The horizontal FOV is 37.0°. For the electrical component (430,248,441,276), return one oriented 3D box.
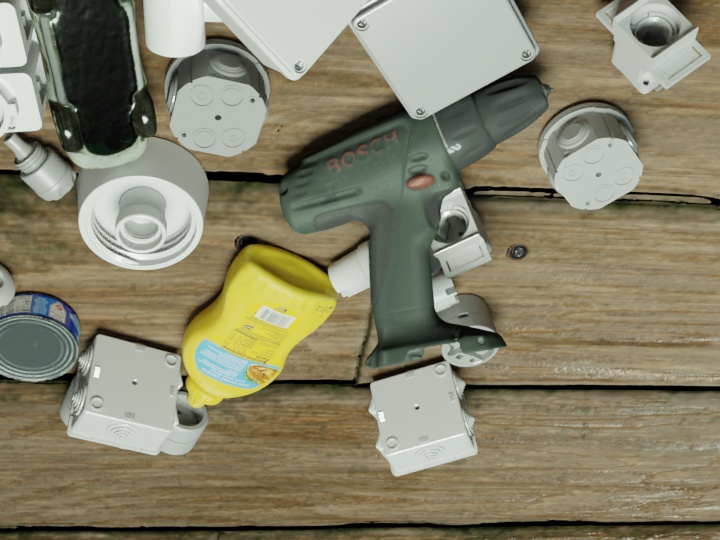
[{"bbox_3d":[0.037,-0.031,0.935,0.043,0.043,0.081,-27,130,16],"label":"electrical component"}]

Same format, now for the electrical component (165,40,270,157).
[{"bbox_3d":[-0.108,-0.130,0.819,0.080,0.051,0.080,-4,133,-5],"label":"electrical component"}]

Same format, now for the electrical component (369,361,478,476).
[{"bbox_3d":[0.061,0.145,1.064,0.100,0.099,0.048,-17,145,7],"label":"electrical component"}]

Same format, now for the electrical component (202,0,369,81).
[{"bbox_3d":[-0.051,-0.205,0.727,0.108,0.056,0.109,-50,127,-4],"label":"electrical component"}]

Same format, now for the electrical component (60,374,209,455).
[{"bbox_3d":[-0.227,0.150,1.056,0.138,0.052,0.073,17,127,-22],"label":"electrical component"}]

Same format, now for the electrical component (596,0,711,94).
[{"bbox_3d":[0.220,-0.171,0.815,0.042,0.081,0.063,-35,160,-5],"label":"electrical component"}]

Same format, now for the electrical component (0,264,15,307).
[{"bbox_3d":[-0.332,0.023,0.932,0.048,0.048,0.062,28,130,-29],"label":"electrical component"}]

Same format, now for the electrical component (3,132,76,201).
[{"bbox_3d":[-0.256,-0.084,0.850,0.035,0.035,0.061,-28,128,17],"label":"electrical component"}]

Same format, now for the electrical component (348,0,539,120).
[{"bbox_3d":[0.059,-0.183,0.791,0.109,0.056,0.108,-27,130,16],"label":"electrical component"}]

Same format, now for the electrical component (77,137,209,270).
[{"bbox_3d":[-0.178,-0.048,0.877,0.108,0.060,0.108,-4,133,-5],"label":"electrical component"}]

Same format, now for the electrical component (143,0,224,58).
[{"bbox_3d":[-0.114,-0.195,0.763,0.079,0.044,0.077,-1,132,-8],"label":"electrical component"}]

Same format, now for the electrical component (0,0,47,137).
[{"bbox_3d":[-0.327,-0.149,0.763,0.186,0.060,0.105,-4,133,-5],"label":"electrical component"}]

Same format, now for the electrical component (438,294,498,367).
[{"bbox_3d":[0.101,0.056,1.022,0.055,0.047,0.055,-4,133,-5],"label":"electrical component"}]

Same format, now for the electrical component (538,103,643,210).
[{"bbox_3d":[0.192,-0.094,0.895,0.080,0.051,0.080,-4,133,-5],"label":"electrical component"}]

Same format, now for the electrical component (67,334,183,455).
[{"bbox_3d":[-0.216,0.114,0.995,0.100,0.099,0.048,18,140,-22],"label":"electrical component"}]

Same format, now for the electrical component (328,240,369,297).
[{"bbox_3d":[0.000,0.000,0.962,0.046,0.040,0.040,-28,130,23],"label":"electrical component"}]

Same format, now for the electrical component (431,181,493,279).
[{"bbox_3d":[0.083,-0.034,0.920,0.042,0.081,0.064,-25,160,15],"label":"electrical component"}]

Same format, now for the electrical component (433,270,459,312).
[{"bbox_3d":[0.064,0.023,0.992,0.046,0.040,0.040,-21,132,2],"label":"electrical component"}]
